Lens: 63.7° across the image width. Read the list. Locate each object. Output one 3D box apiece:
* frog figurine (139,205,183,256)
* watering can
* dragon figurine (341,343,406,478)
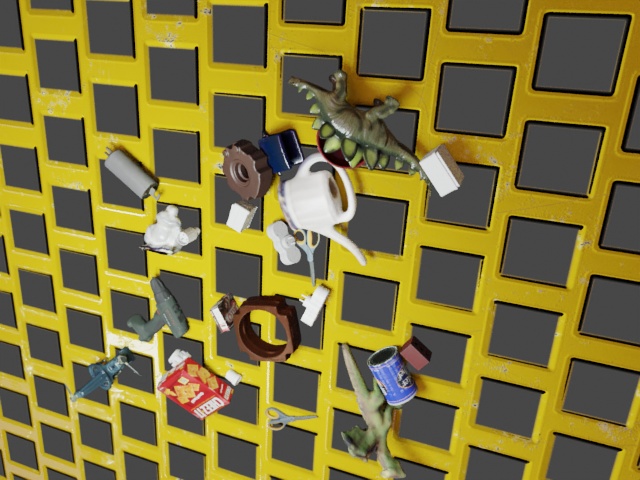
[{"bbox_3d":[-0.507,-0.033,1.697,0.137,0.121,0.161,3,73,28],"label":"frog figurine"},{"bbox_3d":[0.004,-0.074,1.475,0.223,0.105,0.344,-11,102,24],"label":"watering can"},{"bbox_3d":[0.137,0.537,1.550,0.120,0.247,0.409,-32,96,31],"label":"dragon figurine"}]
